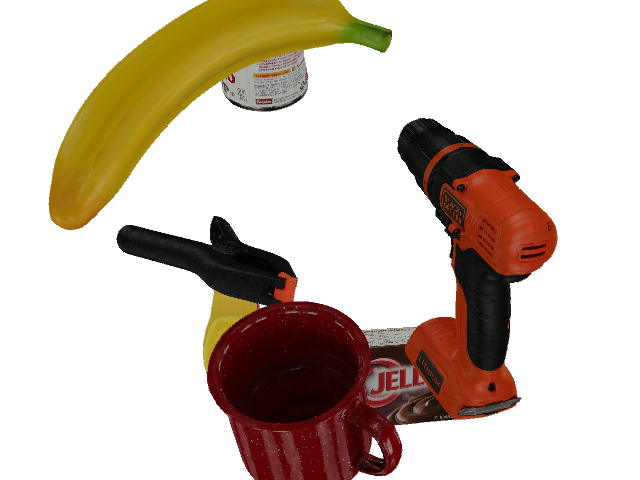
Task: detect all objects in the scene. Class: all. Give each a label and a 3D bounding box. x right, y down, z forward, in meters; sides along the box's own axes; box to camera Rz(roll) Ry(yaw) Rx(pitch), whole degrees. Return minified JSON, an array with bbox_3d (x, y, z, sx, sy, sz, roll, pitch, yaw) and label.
[{"bbox_3d":[0.101,0.020,0.779,0.057,0.188,0.184,-10,33,-16],"label":"power drill"},{"bbox_3d":[-0.059,-0.079,0.520,0.197,0.070,0.037,-34,-31,-19],"label":"banana"},{"bbox_3d":[-0.093,0.074,1.165,0.058,0.096,0.191,-1,28,-1],"label":"mustard bottle"},{"bbox_3d":[-0.003,0.100,0.620,0.117,0.081,0.093,21,52,28],"label":"mug"},{"bbox_3d":[0.085,0.128,1.012,0.113,0.090,0.039,-3,28,-18],"label":"pudding box"},{"bbox_3d":[-0.043,-0.154,0.778,0.068,0.102,0.068,-1,43,1],"label":"soup can"},{"bbox_3d":[-0.078,0.015,0.924,0.172,0.039,0.120,24,27,30],"label":"clamp"}]
